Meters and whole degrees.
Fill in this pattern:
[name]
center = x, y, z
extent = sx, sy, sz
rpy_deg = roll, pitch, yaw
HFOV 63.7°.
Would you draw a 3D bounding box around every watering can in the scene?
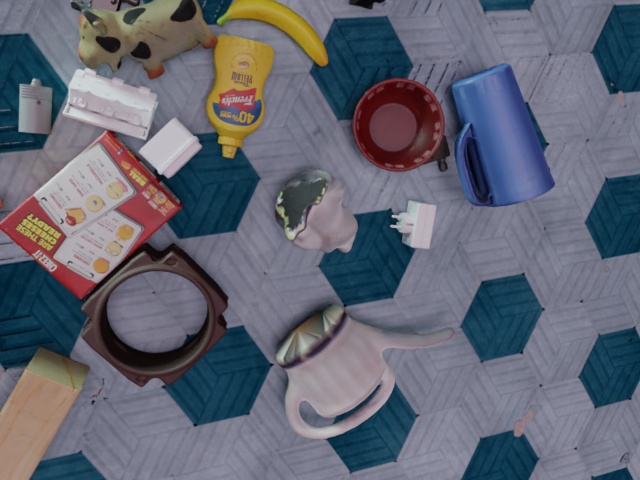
[watering can]
center = 0.067, 0.210, 0.945
extent = 0.349, 0.104, 0.222
rpy_deg = -38, 105, -6

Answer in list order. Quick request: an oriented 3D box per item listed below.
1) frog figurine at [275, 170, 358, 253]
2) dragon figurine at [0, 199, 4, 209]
[frog figurine]
center = 0.003, -0.046, 0.908
extent = 0.158, 0.123, 0.138
rpy_deg = 23, 84, -53
[dragon figurine]
center = -0.644, 0.056, 0.749
extent = 0.410, 0.122, 0.243
rpy_deg = -26, 91, -1
